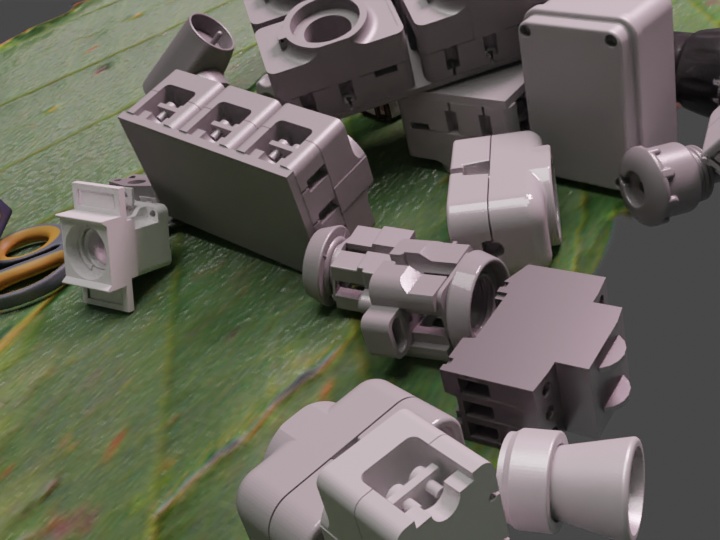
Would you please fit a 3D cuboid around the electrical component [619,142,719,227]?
[{"bbox_3d":[0.187,-0.054,0.632,0.062,0.048,0.048,-15,33,-15],"label":"electrical component"}]

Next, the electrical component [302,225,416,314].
[{"bbox_3d":[0.000,0.000,0.628,0.055,0.048,0.066,10,41,22],"label":"electrical component"}]

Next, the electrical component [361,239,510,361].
[{"bbox_3d":[0.045,0.017,0.575,0.057,0.058,0.078,6,39,33],"label":"electrical component"}]

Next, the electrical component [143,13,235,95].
[{"bbox_3d":[-0.132,-0.156,0.887,0.044,0.077,0.079,-12,61,-54],"label":"electrical component"}]

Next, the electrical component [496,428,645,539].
[{"bbox_3d":[0.091,0.092,0.461,0.055,0.045,0.045,1,38,24],"label":"electrical component"}]

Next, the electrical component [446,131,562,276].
[{"bbox_3d":[0.087,-0.040,0.641,0.059,0.053,0.095,-6,35,13],"label":"electrical component"}]

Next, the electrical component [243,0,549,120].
[{"bbox_3d":[0.023,-0.173,0.714,0.186,0.060,0.105,-18,49,-1],"label":"electrical component"}]

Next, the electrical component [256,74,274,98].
[{"bbox_3d":[-0.051,-0.145,0.855,0.043,0.043,0.062,16,44,38],"label":"electrical component"}]

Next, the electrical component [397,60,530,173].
[{"bbox_3d":[0.106,-0.131,0.757,0.089,0.061,0.150,14,44,36],"label":"electrical component"}]

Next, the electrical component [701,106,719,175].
[{"bbox_3d":[0.247,-0.087,0.597,0.062,0.096,0.061,36,44,-6],"label":"electrical component"}]

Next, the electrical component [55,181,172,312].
[{"bbox_3d":[-0.156,-0.018,0.695,0.042,0.081,0.064,11,20,32],"label":"electrical component"}]

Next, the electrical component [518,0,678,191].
[{"bbox_3d":[0.148,-0.113,0.668,0.078,0.113,0.057,18,44,39],"label":"electrical component"}]

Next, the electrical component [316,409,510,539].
[{"bbox_3d":[0.022,0.107,0.426,0.050,0.089,0.056,-34,38,-25],"label":"electrical component"}]

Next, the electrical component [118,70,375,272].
[{"bbox_3d":[-0.070,-0.066,0.690,0.150,0.089,0.061,22,57,34],"label":"electrical component"}]

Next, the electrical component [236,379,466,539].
[{"bbox_3d":[-0.005,0.096,0.484,0.095,0.053,0.059,-36,39,-27],"label":"electrical component"}]
